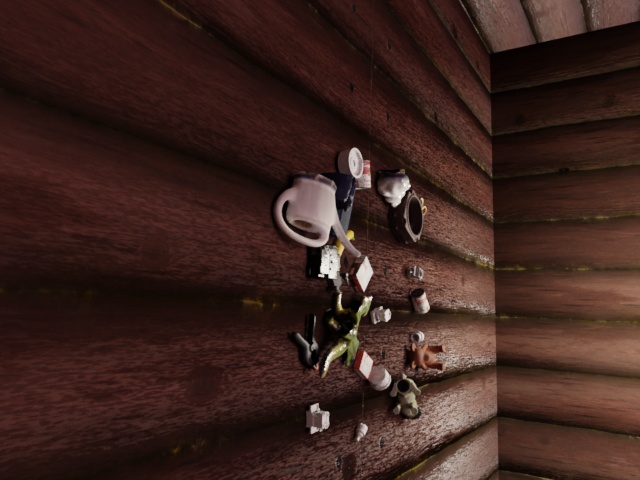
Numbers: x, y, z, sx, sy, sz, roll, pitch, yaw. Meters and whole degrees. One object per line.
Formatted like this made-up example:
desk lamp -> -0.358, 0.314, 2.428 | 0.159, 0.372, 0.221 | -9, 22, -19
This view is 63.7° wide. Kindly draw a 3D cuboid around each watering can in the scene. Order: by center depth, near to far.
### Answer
watering can -> 0.005, -0.080, 1.588 | 0.345, 0.103, 0.227 | 21, 69, -36

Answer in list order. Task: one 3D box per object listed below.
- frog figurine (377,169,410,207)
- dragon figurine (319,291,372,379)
frog figurine -> 0.301, -0.205, 2.105 | 0.138, 0.124, 0.157 | -12, 109, -25
dragon figurine -> 0.092, 0.332, 1.721 | 0.419, 0.122, 0.237 | -63, 145, -38
